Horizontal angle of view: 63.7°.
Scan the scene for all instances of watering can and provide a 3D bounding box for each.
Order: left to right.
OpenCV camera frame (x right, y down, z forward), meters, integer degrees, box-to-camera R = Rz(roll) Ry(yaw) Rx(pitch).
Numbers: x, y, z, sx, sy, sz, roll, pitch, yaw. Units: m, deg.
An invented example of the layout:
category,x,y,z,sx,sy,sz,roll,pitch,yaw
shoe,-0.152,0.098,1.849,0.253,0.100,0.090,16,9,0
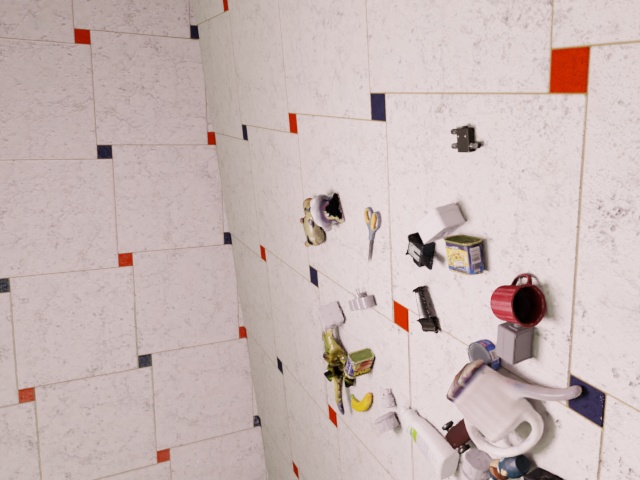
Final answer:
category,x,y,z,sx,sy,sz,roll,pitch,yaw
watering can,0.429,0.370,1.203,0.227,0.105,0.340,43,133,23

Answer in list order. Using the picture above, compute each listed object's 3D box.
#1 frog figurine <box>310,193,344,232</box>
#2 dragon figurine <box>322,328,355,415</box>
category,x,y,z,sx,sy,sz,roll,pitch,yaw
frog figurine,0.006,-0.097,1.929,0.158,0.124,0.137,-20,102,54
dragon figurine,0.057,0.494,2.142,0.247,0.122,0.403,-113,20,-66
